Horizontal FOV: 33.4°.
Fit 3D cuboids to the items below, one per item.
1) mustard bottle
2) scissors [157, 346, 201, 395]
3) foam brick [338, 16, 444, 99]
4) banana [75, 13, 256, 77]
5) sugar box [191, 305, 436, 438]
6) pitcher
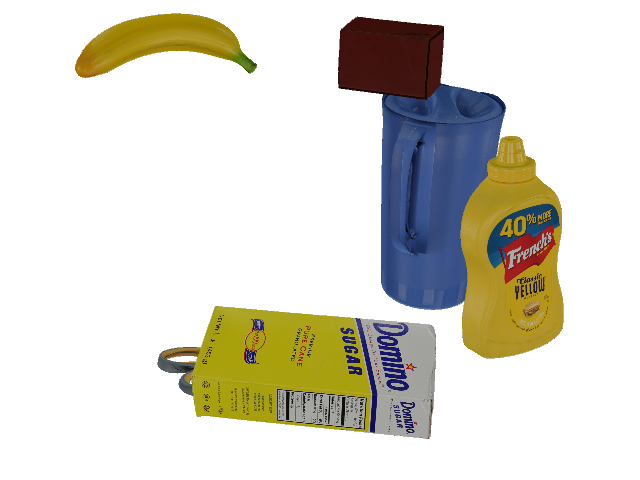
[{"bbox_3d":[0.168,0.003,0.935,0.096,0.192,0.058,-15,23,-24],"label":"mustard bottle"},{"bbox_3d":[-0.079,0.145,1.190,0.201,0.016,0.096,3,25,-14],"label":"scissors"},{"bbox_3d":[0.058,-0.151,0.883,0.078,0.051,0.053,10,26,17],"label":"foam brick"},{"bbox_3d":[-0.159,-0.198,1.072,0.197,0.070,0.037,-9,-38,-32],"label":"banana"},{"bbox_3d":[-0.002,0.097,0.807,0.176,0.048,0.093,2,33,6],"label":"sugar box"},{"bbox_3d":[0.123,-0.044,1.193,0.149,0.243,0.145,-6,28,-16],"label":"pitcher"}]
